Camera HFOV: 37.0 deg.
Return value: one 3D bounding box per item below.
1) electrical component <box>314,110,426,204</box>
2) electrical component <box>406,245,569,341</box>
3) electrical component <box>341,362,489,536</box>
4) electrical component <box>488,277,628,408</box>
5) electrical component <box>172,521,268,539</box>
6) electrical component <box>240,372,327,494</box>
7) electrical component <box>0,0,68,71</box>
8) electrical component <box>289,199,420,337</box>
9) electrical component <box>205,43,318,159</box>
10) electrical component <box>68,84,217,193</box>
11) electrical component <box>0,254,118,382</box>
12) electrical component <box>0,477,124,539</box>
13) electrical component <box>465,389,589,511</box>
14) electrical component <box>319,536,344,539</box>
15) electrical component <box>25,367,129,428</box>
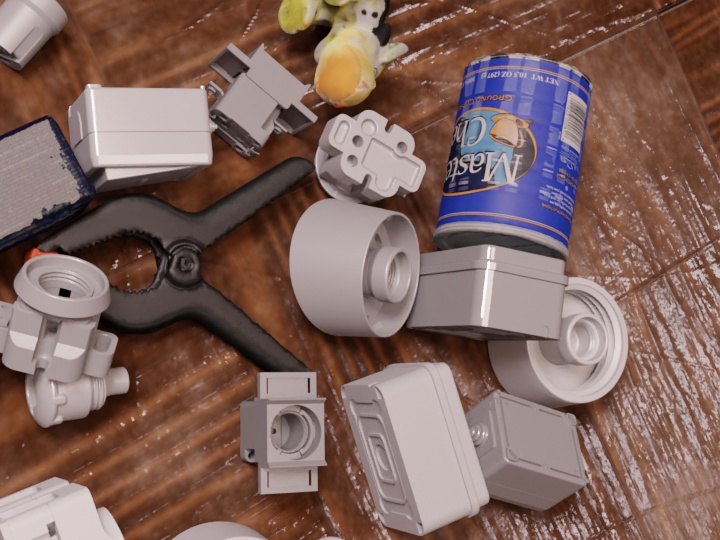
[{"bbox_3d":[0.001,-0.080,0.794,0.078,0.057,0.058,28,72,-21],"label":"electrical component"},{"bbox_3d":[0.092,0.019,0.796,0.078,0.113,0.057,11,82,-25],"label":"electrical component"},{"bbox_3d":[0.039,0.126,0.776,0.057,0.078,0.113,-18,92,-24],"label":"electrical component"},{"bbox_3d":[0.163,0.056,0.855,0.108,0.060,0.108,3,82,-26],"label":"electrical component"},{"bbox_3d":[-0.086,0.224,0.710,0.108,0.060,0.108,3,83,-26],"label":"electrical component"},{"bbox_3d":[-0.055,0.111,0.739,0.042,0.064,0.081,3,82,-27],"label":"electrical component"},{"bbox_3d":[-0.221,-0.159,0.704,0.040,0.040,0.046,39,74,-17],"label":"electrical component"},{"bbox_3d":[0.000,0.000,0.775,0.099,0.064,0.099,-21,114,-58],"label":"electrical component"},{"bbox_3d":[-0.077,-0.119,0.769,0.081,0.042,0.063,39,69,-17],"label":"electrical component"},{"bbox_3d":[-0.141,-0.086,0.722,0.096,0.062,0.061,-4,85,-27],"label":"electrical component"},{"bbox_3d":[-0.186,0.027,0.659,0.078,0.058,0.057,16,116,-10],"label":"electrical component"},{"bbox_3d":[-0.164,0.223,0.647,0.060,0.105,0.186,-20,93,-27],"label":"electrical component"},{"bbox_3d":[0.114,0.138,0.813,0.096,0.061,0.061,21,45,-27],"label":"electrical component"},{"bbox_3d":[-0.019,0.204,0.741,0.040,0.078,0.040,10,65,-21],"label":"electrical component"},{"bbox_3d":[-0.181,0.074,0.693,0.062,0.048,0.048,-4,85,-34],"label":"electrical component"}]
